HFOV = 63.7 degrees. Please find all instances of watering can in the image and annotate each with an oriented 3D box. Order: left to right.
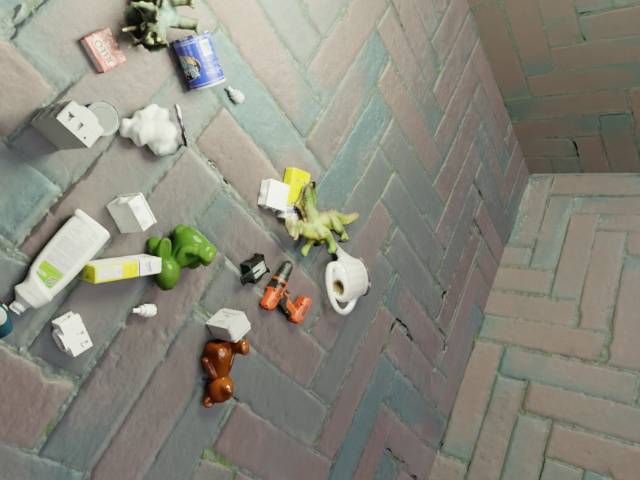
[{"bbox_3d":[0.095,0.110,1.969,0.225,0.103,0.348,-5,87,-50],"label":"watering can"}]

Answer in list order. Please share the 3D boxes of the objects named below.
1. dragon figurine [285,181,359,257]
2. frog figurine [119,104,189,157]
[{"bbox_3d":[0.005,-0.091,1.800,0.418,0.122,0.239,-44,124,-47],"label":"dragon figurine"},{"bbox_3d":[-0.433,-0.282,1.341,0.160,0.125,0.135,-13,116,-12],"label":"frog figurine"}]
